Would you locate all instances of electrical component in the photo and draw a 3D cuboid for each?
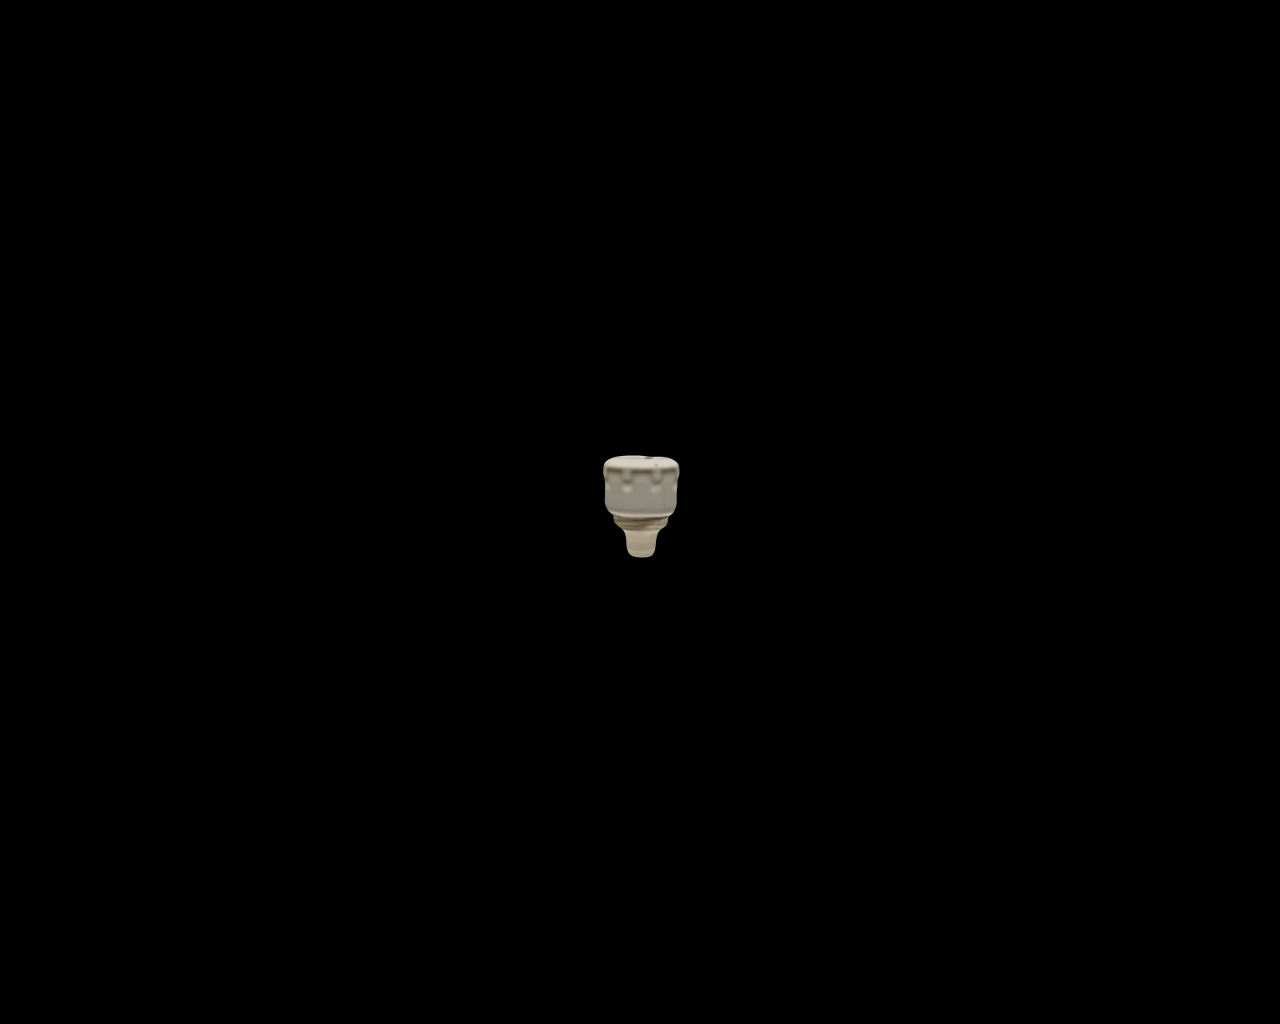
[{"bbox_3d":[0.001,-0.003,0.650,0.048,0.062,0.048,0,7,0],"label":"electrical component"}]
